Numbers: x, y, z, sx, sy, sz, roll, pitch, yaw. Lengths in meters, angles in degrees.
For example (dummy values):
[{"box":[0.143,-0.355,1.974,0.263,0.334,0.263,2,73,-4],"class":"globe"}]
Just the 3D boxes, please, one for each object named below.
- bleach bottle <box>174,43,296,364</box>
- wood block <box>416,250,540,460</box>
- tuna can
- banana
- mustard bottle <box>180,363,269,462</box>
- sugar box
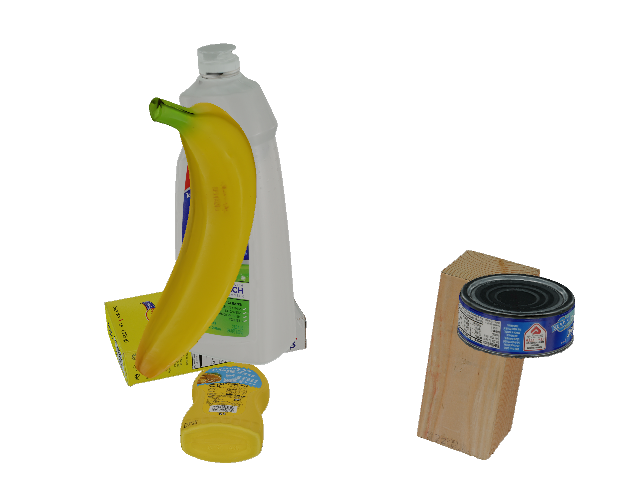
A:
[{"box":[-0.076,-0.029,0.842,0.103,0.251,0.068,9,26,28],"class":"bleach bottle"},{"box":[0.178,0.129,1.210,0.090,0.206,0.090,16,23,24],"class":"wood block"},{"box":[0.145,0.054,0.790,0.086,0.034,0.086,-1,19,0],"class":"tuna can"},{"box":[-0.071,-0.004,0.604,0.069,0.198,0.037,-11,41,-24],"class":"banana"},{"box":[-0.112,0.196,1.317,0.096,0.058,0.191,0,25,2],"class":"mustard bottle"},{"box":[-0.110,0.081,1.023,0.176,0.048,0.093,-13,33,-16],"class":"sugar box"}]
